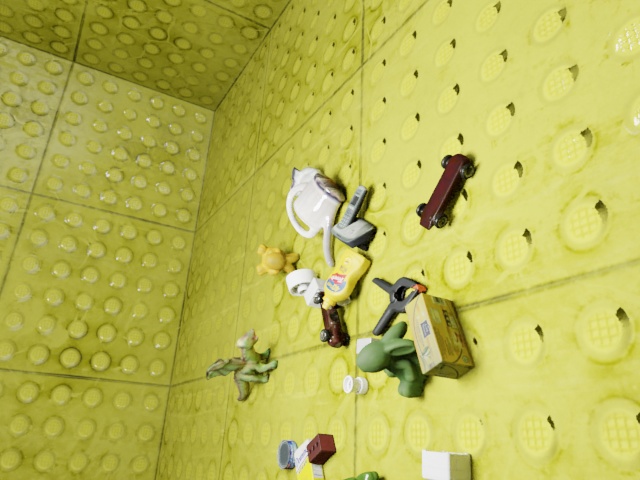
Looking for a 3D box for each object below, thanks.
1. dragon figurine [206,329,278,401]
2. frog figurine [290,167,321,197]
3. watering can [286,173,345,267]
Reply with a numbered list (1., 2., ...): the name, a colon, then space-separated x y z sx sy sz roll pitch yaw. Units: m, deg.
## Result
1. dragon figurine: -0.311 0.486 1.930 0.403 0.242 0.125 -58 36 26
2. frog figurine: -0.023 -0.205 1.937 0.160 0.121 0.139 9 73 27
3. watering can: 0.005 -0.090 1.783 0.221 0.103 0.354 -52 54 20
